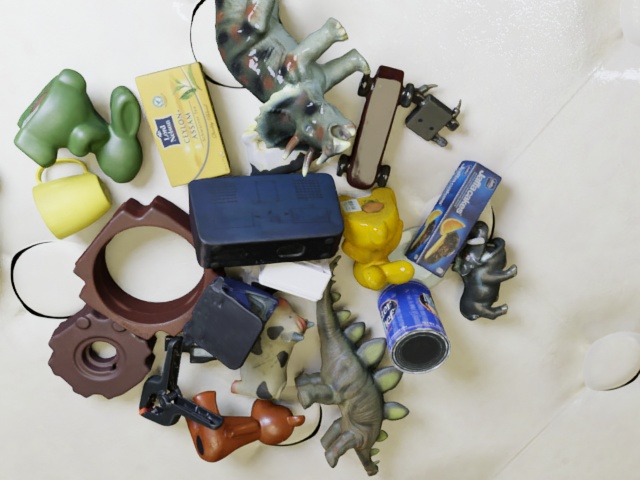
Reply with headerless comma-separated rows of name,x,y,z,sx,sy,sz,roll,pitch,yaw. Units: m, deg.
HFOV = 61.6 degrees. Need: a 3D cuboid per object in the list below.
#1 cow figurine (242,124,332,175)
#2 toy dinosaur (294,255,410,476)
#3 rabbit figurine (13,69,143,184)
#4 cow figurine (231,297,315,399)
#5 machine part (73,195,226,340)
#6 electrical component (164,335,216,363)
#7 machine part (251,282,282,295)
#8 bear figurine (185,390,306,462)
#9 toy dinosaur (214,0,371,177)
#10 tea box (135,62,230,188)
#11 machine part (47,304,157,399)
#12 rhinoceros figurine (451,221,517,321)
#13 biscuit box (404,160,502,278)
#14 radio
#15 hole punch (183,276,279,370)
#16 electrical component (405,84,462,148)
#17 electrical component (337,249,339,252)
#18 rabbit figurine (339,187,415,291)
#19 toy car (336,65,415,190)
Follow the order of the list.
cow figurine,-0.035,-0.145,0.858,0.167,0.068,0.098,-9,117,-2
toy dinosaur,0.052,0.261,1.008,0.199,0.105,0.470,-23,110,-8
rabbit figurine,-0.334,-0.163,0.800,0.159,0.121,0.170,-50,128,3
cow figurine,-0.084,0.193,0.948,0.127,0.085,0.194,13,108,15
machine part,-0.273,0.044,0.881,0.201,0.087,0.201,38,101,-21
electrical component,-0.214,0.181,0.959,0.119,0.048,0.074,2,109,-9
machine part,-0.130,0.098,0.929,0.139,0.084,0.039,-20,83,6
bear figurine,-0.139,0.332,1.004,0.196,0.120,0.132,-12,69,-31
toy dinosaur,-0.073,-0.267,0.758,0.192,0.131,0.405,-42,79,9
tea box,-0.205,-0.176,0.820,0.098,0.068,0.169,-17,112,-3
machine part,-0.378,0.194,0.935,0.179,0.056,0.179,-3,112,-7
rhinoceros figurine,0.296,0.057,0.987,0.112,0.073,0.190,-2,112,3
biscuit box,0.229,-0.038,0.930,0.063,0.059,0.202,28,95,-16
radio,-0.082,-0.032,0.828,0.230,0.131,0.073,-5,145,-15
hole punch,-0.139,0.124,0.859,0.116,0.092,0.142,34,115,6
electrical component,0.186,-0.208,0.886,0.102,0.045,0.078,26,132,-14
electrical component,-0.002,-0.003,0.917,0.094,0.063,0.021,38,100,-20
rabbit figurine,0.096,0.018,0.909,0.122,0.163,0.173,-15,130,-16
toy car,0.088,-0.179,0.874,0.089,0.053,0.202,12,112,-2
